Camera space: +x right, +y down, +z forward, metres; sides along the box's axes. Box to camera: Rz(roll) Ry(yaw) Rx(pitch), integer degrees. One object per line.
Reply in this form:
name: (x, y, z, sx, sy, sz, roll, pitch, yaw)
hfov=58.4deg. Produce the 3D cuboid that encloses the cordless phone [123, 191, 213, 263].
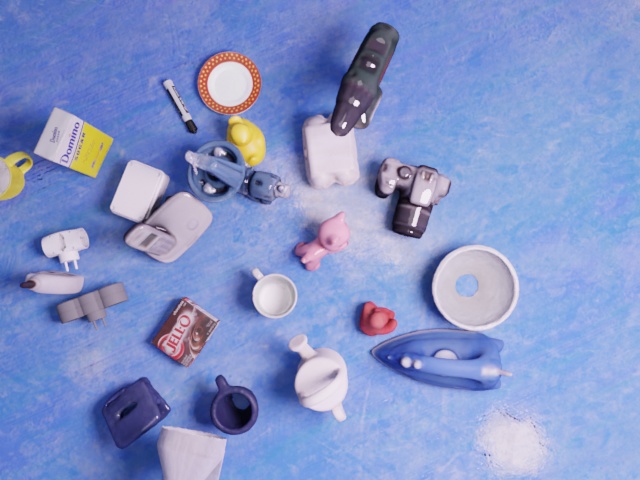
cordless phone: (-0.290, -0.029, 1.083, 0.094, 0.185, 0.147, 42, 89, 2)

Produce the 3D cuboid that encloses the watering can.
watering can: (-0.003, 0.260, 1.068, 0.173, 0.194, 0.101, 38, 89, 2)

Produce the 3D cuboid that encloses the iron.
iron: (0.231, 0.235, 1.094, 0.258, 0.141, 0.119, 4, 88, 1)

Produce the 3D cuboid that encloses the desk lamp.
desk lamp: (-0.239, 0.427, 1.054, 0.118, 0.213, 0.203, 11, 88, 1)

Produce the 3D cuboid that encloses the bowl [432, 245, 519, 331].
bowl: (0.300, 0.093, 1.131, 0.167, 0.074, 0.167, 0, 88, 0)

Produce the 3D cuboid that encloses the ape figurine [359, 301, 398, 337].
ape figurine: (0.112, 0.156, 1.122, 0.076, 0.092, 0.078, -33, 88, -1)

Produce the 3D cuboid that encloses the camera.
camera: (0.173, -0.079, 1.124, 0.143, 0.101, 0.137, 16, 88, 1)

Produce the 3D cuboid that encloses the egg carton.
egg carton: (0.020, -0.178, 1.144, 0.107, 0.069, 0.150, -8, 88, 0)

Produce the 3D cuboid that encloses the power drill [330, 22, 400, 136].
power drill: (0.078, -0.280, 1.077, 0.075, 0.208, 0.230, 23, 88, 1)

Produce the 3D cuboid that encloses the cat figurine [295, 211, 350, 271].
cat figurine: (0.010, 0.004, 1.114, 0.128, 0.117, 0.067, -40, 88, -1)

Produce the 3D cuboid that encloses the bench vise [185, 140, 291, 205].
bench vise: (-0.160, -0.132, 1.068, 0.207, 0.219, 0.121, -2, 88, 0)

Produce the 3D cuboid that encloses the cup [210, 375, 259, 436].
cup: (-0.167, 0.311, 1.117, 0.091, 0.095, 0.118, -28, 88, 0)

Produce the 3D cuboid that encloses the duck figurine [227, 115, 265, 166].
duck figurine: (-0.151, -0.200, 1.137, 0.077, 0.086, 0.104, -25, 88, 0)

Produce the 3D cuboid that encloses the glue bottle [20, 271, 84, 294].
glue bottle: (-0.520, 0.081, 1.087, 0.078, 0.173, 0.037, 11, 88, 1)

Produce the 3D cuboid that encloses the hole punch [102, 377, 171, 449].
hole punch: (-0.367, 0.337, 1.119, 0.108, 0.091, 0.101, -39, 88, -1)
